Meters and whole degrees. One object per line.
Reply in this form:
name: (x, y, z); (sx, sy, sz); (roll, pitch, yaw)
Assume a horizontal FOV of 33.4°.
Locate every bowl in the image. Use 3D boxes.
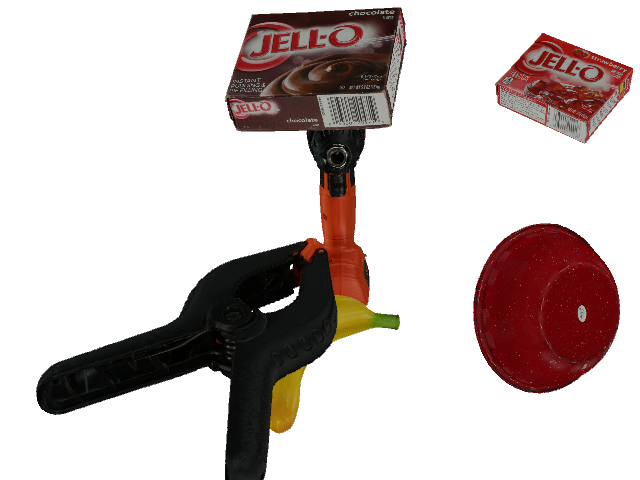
bowl: (0.223, 0.065, 0.987); (0.161, 0.162, 0.055); (0, 2, -26)

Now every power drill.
power drill: (0.017, -0.035, 0.980); (0.057, 0.188, 0.184); (0, 20, 2)

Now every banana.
banana: (-0.009, 0.081, 0.797); (0.070, 0.037, 0.197); (11, 25, 26)

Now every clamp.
clamp: (-0.037, 0.056, 0.522); (0.120, 0.039, 0.171); (31, 47, 27)

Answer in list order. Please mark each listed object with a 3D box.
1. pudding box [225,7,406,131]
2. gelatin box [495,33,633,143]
pudding box: (-0.001, -0.119, 0.739); (0.113, 0.090, 0.039); (2, -39, 13)
gelatin box: (0.204, -0.130, 0.896); (0.089, 0.073, 0.030); (30, -27, 28)
